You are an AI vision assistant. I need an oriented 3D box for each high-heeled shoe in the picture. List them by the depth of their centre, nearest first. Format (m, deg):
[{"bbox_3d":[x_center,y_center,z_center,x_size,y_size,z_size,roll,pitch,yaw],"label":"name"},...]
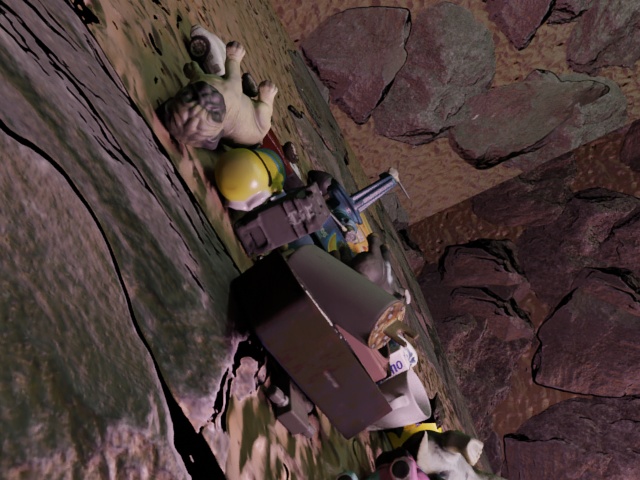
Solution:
[{"bbox_3d":[0.034,-0.090,1.448,0.145,0.086,0.248,36,-19,21],"label":"high-heeled shoe"}]

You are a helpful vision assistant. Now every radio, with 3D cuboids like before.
[{"bbox_3d":[-0.009,0.125,0.649,0.229,0.073,0.131,58,-3,-33],"label":"radio"}]

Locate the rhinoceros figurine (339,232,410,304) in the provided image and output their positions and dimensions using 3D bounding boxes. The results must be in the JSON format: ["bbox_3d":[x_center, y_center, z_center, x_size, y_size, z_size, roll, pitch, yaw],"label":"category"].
[{"bbox_3d":[0.099,0.064,0.901,0.190,0.073,0.112,46,21,-57],"label":"rhinoceros figurine"}]

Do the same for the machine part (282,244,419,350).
[{"bbox_3d":[0.029,0.075,0.746,0.243,0.079,0.079,33,-7,31],"label":"machine part"}]

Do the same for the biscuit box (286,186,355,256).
[{"bbox_3d":[-0.002,-0.003,0.984,0.202,0.063,0.059,57,48,-27],"label":"biscuit box"}]

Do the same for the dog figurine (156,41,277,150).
[{"bbox_3d":[-0.134,-0.156,0.736,0.172,0.121,0.191,45,32,-32],"label":"dog figurine"}]

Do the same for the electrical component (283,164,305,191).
[{"bbox_3d":[-0.076,-0.141,1.048,0.119,0.048,0.075,46,21,-55],"label":"electrical component"}]

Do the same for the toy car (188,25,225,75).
[{"bbox_3d":[-0.163,-0.276,0.927,0.201,0.056,0.073,64,12,-7],"label":"toy car"}]

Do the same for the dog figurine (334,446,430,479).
[{"bbox_3d":[0.109,0.356,0.682,0.219,0.108,0.192,53,15,-54],"label":"dog figurine"}]

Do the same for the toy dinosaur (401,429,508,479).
[{"bbox_3d":[0.202,0.386,0.884,0.404,0.192,0.131,54,53,-26],"label":"toy dinosaur"}]

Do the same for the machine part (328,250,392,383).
[{"bbox_3d":[0.042,0.133,0.899,0.201,0.087,0.201,57,14,-25],"label":"machine part"}]

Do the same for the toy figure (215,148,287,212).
[{"bbox_3d":[-0.098,-0.094,0.776,0.089,0.082,0.180,51,18,-9],"label":"toy figure"}]

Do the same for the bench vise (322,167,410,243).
[{"bbox_3d":[0.074,-0.078,1.155,0.128,0.241,0.224,57,-3,-16],"label":"bench vise"}]

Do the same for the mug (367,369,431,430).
[{"bbox_3d":[0.111,0.268,0.862,0.081,0.107,0.109,64,20,12],"label":"mug"}]

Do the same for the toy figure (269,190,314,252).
[{"bbox_3d":[-0.052,-0.016,0.869,0.154,0.058,0.064,64,5,22],"label":"toy figure"}]

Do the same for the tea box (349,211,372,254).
[{"bbox_3d":[0.092,0.019,1.331,0.169,0.098,0.068,67,13,6],"label":"tea box"}]

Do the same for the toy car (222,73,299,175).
[{"bbox_3d":[-0.110,-0.182,0.879,0.202,0.089,0.053,54,19,-36],"label":"toy car"}]

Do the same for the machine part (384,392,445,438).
[{"bbox_3d":[0.152,0.299,0.929,0.039,0.139,0.084,-25,93,-50],"label":"machine part"}]

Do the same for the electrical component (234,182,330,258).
[{"bbox_3d":[-0.049,-0.033,0.770,0.134,0.115,0.058,-66,135,-75],"label":"electrical component"}]

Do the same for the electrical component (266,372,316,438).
[{"bbox_3d":[-0.033,0.184,0.615,0.093,0.021,0.063,55,14,-34],"label":"electrical component"}]
